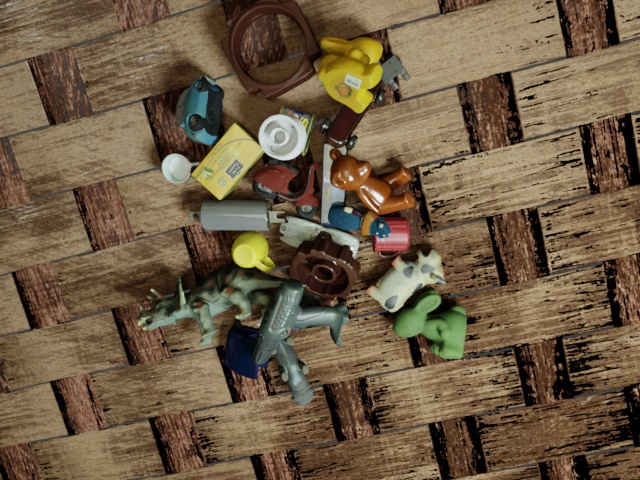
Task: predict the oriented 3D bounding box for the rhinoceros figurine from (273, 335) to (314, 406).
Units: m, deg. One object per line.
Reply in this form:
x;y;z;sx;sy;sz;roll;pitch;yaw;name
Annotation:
-0.077;0.335;1.384;0.073;0.112;0.190;-25;84;-19;rhinoceros figurine

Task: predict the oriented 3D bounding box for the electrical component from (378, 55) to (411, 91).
0.166;-0.402;1.267;0.063;0.021;0.094;-38;94;10;electrical component

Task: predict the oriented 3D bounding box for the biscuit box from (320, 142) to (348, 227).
0.036;-0.135;1.308;0.059;0.063;0.202;3;101;4;biscuit box

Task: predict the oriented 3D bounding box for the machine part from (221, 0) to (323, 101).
-0.112;-0.446;1.253;0.201;0.087;0.201;-26;97;11;machine part

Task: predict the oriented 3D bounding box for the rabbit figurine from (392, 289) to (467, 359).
0.268;0.205;1.319;0.170;0.121;0.159;11;95;0;rabbit figurine

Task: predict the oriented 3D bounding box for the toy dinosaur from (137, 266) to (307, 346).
-0.249;0.135;1.358;0.405;0.131;0.192;-26;75;-4;toy dinosaur

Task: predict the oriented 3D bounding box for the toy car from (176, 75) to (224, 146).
-0.295;-0.308;1.289;0.103;0.109;0.161;3;92;22;toy car

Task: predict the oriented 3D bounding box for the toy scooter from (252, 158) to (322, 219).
-0.068;-0.146;1.310;0.184;0.075;0.135;26;102;-3;toy scooter

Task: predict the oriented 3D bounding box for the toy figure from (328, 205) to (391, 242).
0.094;-0.044;1.244;0.155;0.064;0.058;16;79;18;toy figure

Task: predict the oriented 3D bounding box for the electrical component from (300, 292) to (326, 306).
-0.046;0.157;1.378;0.102;0.045;0.078;34;103;-2;electrical component

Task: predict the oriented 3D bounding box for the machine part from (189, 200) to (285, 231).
-0.207;-0.062;1.335;0.243;0.079;0.079;2;101;7;machine part

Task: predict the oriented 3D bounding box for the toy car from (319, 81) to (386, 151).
0.078;-0.300;1.259;0.089;0.053;0.202;30;76;6;toy car

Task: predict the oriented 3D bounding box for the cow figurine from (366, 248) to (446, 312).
0.222;0.096;1.323;0.127;0.085;0.195;44;99;3;cow figurine

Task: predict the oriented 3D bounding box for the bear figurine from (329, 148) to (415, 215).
0.115;-0.142;1.240;0.132;0.120;0.195;-23;138;29;bear figurine

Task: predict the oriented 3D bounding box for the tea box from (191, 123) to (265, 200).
-0.221;-0.192;1.318;0.098;0.068;0.169;41;100;-2;tea box

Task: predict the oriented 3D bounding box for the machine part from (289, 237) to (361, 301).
0.011;0.071;1.315;0.179;0.056;0.179;10;134;11;machine part

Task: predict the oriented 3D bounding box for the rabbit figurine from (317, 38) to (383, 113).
0.074;-0.392;1.213;0.162;0.121;0.173;23;62;14;rabbit figurine

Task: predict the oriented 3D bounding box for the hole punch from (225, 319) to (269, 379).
-0.193;0.290;1.396;0.116;0.092;0.142;9;105;7;hole punch

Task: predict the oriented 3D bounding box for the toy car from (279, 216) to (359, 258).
-0.003;-0.004;1.338;0.202;0.056;0.073;17;102;2;toy car

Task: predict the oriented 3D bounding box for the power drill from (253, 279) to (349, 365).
-0.045;0.210;1.311;0.207;0.086;0.231;10;109;-14;power drill
